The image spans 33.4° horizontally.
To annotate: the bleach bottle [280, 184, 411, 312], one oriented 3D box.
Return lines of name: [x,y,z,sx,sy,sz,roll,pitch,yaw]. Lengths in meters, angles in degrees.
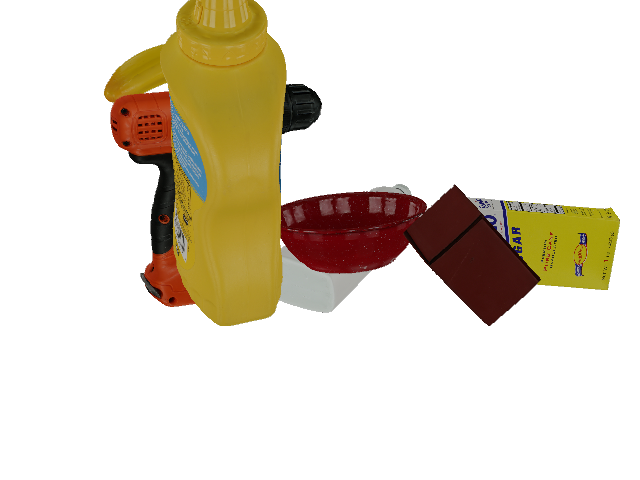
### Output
bleach bottle: [0.037,-0.006,1.327,0.103,0.068,0.250,16,36,26]

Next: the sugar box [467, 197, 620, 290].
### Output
sugar box: [0.254,0.004,1.256,0.176,0.093,0.048,3,21,-1]

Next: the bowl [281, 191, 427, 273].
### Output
bowl: [0.029,-0.006,1.079,0.162,0.055,0.162,-5,15,1]

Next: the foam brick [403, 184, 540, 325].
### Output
foam brick: [0.107,0.011,0.751,0.078,0.051,0.053,43,8,-31]

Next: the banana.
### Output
banana: [-0.130,-0.174,1.078,0.197,0.070,0.037,-8,-39,-29]

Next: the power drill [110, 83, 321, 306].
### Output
power drill: [-0.086,-0.044,0.921,0.184,0.188,0.057,-7,21,-22]

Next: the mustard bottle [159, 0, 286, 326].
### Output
mustard bottle: [-0.048,-0.050,0.533,0.058,0.096,0.192,-10,-41,-12]
